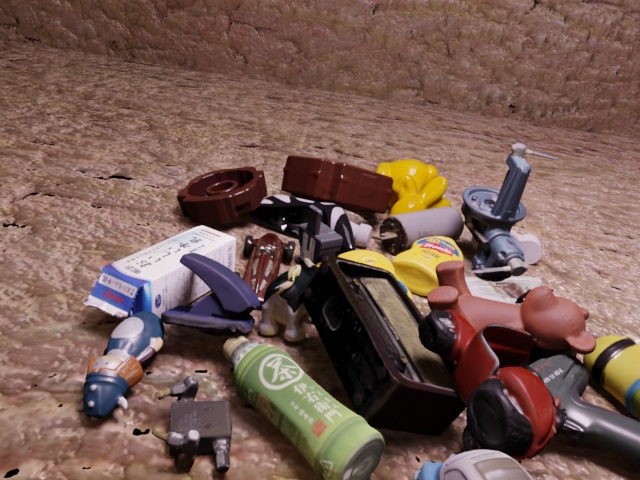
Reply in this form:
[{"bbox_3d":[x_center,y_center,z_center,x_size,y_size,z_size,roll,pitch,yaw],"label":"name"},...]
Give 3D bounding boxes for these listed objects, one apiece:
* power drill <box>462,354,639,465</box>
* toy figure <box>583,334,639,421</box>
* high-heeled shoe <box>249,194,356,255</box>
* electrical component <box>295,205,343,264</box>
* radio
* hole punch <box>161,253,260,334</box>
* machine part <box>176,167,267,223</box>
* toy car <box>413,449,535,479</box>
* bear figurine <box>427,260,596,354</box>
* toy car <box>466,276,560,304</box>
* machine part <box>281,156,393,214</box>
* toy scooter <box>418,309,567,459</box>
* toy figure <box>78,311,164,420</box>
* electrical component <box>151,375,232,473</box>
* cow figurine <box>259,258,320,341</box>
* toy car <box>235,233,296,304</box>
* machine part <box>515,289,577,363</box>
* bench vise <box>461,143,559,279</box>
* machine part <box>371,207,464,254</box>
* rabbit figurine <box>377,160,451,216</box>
[{"bbox_3d":[0.294,0.220,0.599,0.208,0.085,0.232,18,24,35],"label":"power drill"},{"bbox_3d":[0.419,0.189,0.692,0.089,0.082,0.180,6,27,-11],"label":"toy figure"},{"bbox_3d":[-0.038,-0.029,1.010,0.145,0.086,0.249,-4,22,-21],"label":"high-heeled shoe"},{"bbox_3d":[-0.002,-0.003,0.917,0.048,0.119,0.075,-10,28,-35],"label":"electrical component"},{"bbox_3d":[0.072,0.119,0.653,0.131,0.073,0.230,19,25,-34],"label":"radio"},{"bbox_3d":[-0.134,0.069,0.705,0.116,0.092,0.142,11,-5,-2],"label":"hole punch"},{"bbox_3d":[-0.191,-0.090,1.067,0.179,0.056,0.179,-10,26,5],"label":"machine part"},{"bbox_3d":[0.152,0.240,0.465,0.109,0.102,0.162,2,27,-17],"label":"toy car"},{"bbox_3d":[0.261,0.095,0.733,0.196,0.131,0.120,-10,23,28],"label":"bear figurine"},{"bbox_3d":[0.296,0.094,0.882,0.202,0.056,0.074,1,26,-17],"label":"toy car"},{"bbox_3d":[0.036,-0.113,1.134,0.201,0.087,0.202,10,6,-36],"label":"machine part"},{"bbox_3d":[0.198,0.144,0.574,0.135,0.075,0.184,6,34,-29],"label":"toy scooter"},{"bbox_3d":[-0.227,0.138,0.613,0.064,0.057,0.154,-33,16,18],"label":"toy figure"},{"bbox_3d":[-0.129,0.187,0.549,0.078,0.045,0.102,3,25,-9],"label":"electrical component"},{"bbox_3d":[-0.022,0.069,0.781,0.068,0.098,0.167,13,24,24],"label":"cow figurine"},{"bbox_3d":[-0.091,0.040,0.875,0.089,0.053,0.202,11,23,-2],"label":"toy car"},{"bbox_3d":[0.332,0.133,0.794,0.084,0.039,0.139,3,49,-3],"label":"machine part"},{"bbox_3d":[0.331,-0.053,0.978,0.129,0.240,0.224,9,34,-3],"label":"bench vise"},{"bbox_3d":[0.205,-0.021,1.076,0.243,0.079,0.079,-9,30,-37],"label":"machine part"},{"bbox_3d":[0.204,-0.088,1.186,0.163,0.121,0.173,-2,44,19],"label":"rabbit figurine"}]
